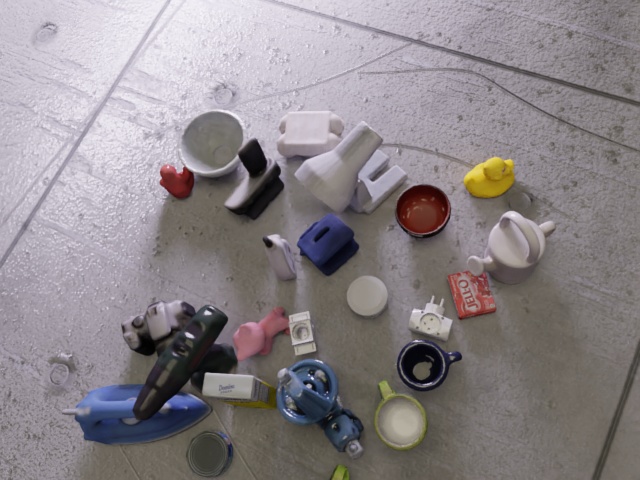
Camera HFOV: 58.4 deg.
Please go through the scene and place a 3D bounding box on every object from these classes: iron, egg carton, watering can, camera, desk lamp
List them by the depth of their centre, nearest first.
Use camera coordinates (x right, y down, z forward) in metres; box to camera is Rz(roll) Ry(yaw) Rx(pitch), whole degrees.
[{"bbox_3d":[0.355,0.015,1.052,0.100,0.194,0.173,37,81,21],"label":"watering can"},{"bbox_3d":[-0.354,0.331,1.108,0.258,0.142,0.118,-7,70,9],"label":"iron"},{"bbox_3d":[0.064,-0.135,1.151,0.203,0.214,0.117,-43,68,-5],"label":"desk lamp"},{"bbox_3d":[-0.322,0.204,1.168,0.143,0.101,0.136,-22,68,3],"label":"camera"},{"bbox_3d":[-0.021,-0.234,1.280,0.150,0.069,0.107,1,71,11],"label":"egg carton"}]

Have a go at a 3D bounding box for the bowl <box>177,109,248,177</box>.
[{"bbox_3d":[-0.235,-0.209,1.311,0.167,0.075,0.167,-3,70,10],"label":"bowl"}]

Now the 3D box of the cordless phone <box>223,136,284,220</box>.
[{"bbox_3d":[-0.158,-0.136,1.210,0.094,0.185,0.148,33,80,20],"label":"cordless phone"}]

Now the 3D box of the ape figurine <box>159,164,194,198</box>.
[{"bbox_3d":[-0.330,-0.141,1.296,0.077,0.092,0.076,-10,69,8],"label":"ape figurine"}]

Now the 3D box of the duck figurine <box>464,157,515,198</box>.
[{"bbox_3d":[0.346,-0.135,1.165,0.104,0.086,0.077,-15,69,6],"label":"duck figurine"}]

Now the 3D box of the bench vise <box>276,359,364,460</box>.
[{"bbox_3d":[0.004,0.286,1.012,0.207,0.220,0.121,28,78,19],"label":"bench vise"}]

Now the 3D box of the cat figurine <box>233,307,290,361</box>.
[{"bbox_3d":[-0.119,0.181,1.128,0.128,0.118,0.067,-44,69,-6],"label":"cat figurine"}]

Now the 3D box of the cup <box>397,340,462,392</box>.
[{"bbox_3d":[0.203,0.233,1.059,0.117,0.095,0.091,-17,68,5],"label":"cup"}]

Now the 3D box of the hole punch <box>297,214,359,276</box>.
[{"bbox_3d":[0.011,0.004,1.179,0.109,0.091,0.101,-42,69,-5],"label":"hole punch"}]

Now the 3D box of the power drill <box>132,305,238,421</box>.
[{"bbox_3d":[-0.238,0.239,1.081,0.075,0.209,0.230,25,77,18],"label":"power drill"}]

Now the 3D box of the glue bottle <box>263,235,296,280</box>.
[{"bbox_3d":[-0.086,0.024,1.146,0.037,0.173,0.078,-12,69,7],"label":"glue bottle"}]
